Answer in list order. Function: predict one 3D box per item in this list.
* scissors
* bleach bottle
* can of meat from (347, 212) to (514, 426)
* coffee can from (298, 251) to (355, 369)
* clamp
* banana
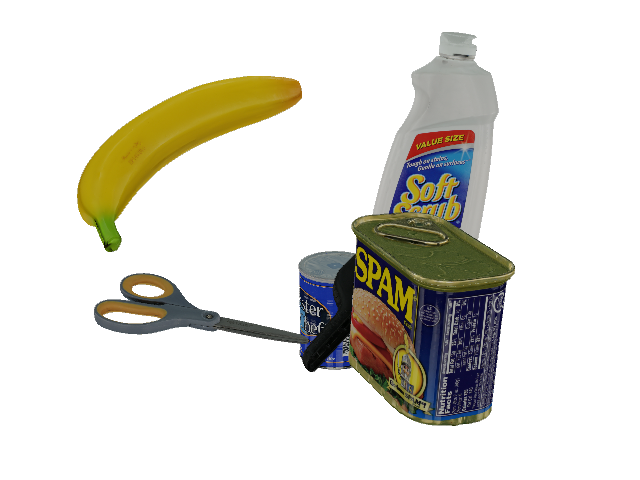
[{"bbox_3d":[-0.114,0.065,1.024,0.201,0.016,0.096,3,33,-5],"label":"scissors"},{"bbox_3d":[0.093,-0.053,0.922,0.102,0.251,0.068,10,17,11],"label":"bleach bottle"},{"bbox_3d":[0.055,0.040,0.572,0.057,0.084,0.102,-6,22,-23],"label":"can of meat"},{"bbox_3d":[0.020,0.098,1.522,0.103,0.140,0.103,0,22,0],"label":"coffee can"},{"bbox_3d":[0.059,0.071,1.092,0.120,0.171,0.039,11,-39,10],"label":"clamp"},{"bbox_3d":[-0.094,-0.062,0.698,0.070,0.037,0.197,34,54,15],"label":"banana"}]
